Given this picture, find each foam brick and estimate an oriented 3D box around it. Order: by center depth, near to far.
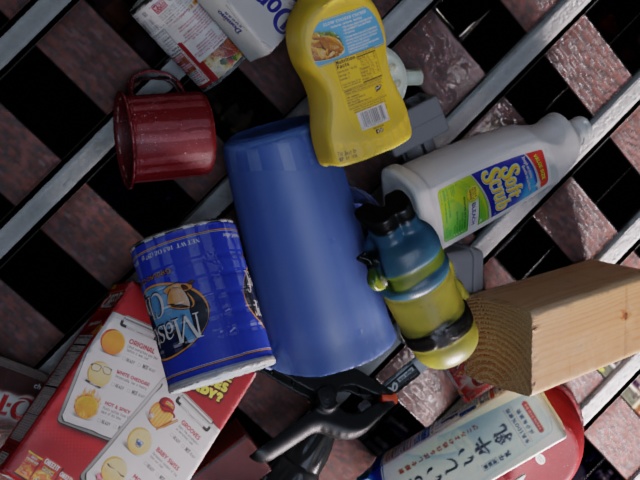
[{"bbox_3d":[-0.099,0.236,1.121,0.078,0.053,0.051,-37,109,-4],"label":"foam brick"}]

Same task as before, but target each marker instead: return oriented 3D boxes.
[{"bbox_3d":[0.070,0.169,1.171,0.121,0.020,0.020,-39,110,-5],"label":"marker"}]

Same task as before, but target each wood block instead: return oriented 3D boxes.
[{"bbox_3d":[0.256,0.088,1.129,0.205,0.090,0.091,-12,106,-38],"label":"wood block"}]

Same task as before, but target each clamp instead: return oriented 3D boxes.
[{"bbox_3d":[-0.005,0.163,1.123,0.171,0.039,0.120,-6,74,-25],"label":"clamp"}]

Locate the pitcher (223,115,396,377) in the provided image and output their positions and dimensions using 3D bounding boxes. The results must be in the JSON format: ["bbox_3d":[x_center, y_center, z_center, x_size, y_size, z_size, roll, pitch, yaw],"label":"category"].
[{"bbox_3d":[-0.007,0.001,1.062,0.145,0.149,0.243,-11,103,12],"label":"pitcher"}]

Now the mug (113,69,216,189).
[{"bbox_3d":[-0.150,-0.109,1.016,0.081,0.093,0.117,-7,69,-20],"label":"mug"}]

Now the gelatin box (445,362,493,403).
[{"bbox_3d":[0.182,0.129,1.189,0.089,0.030,0.073,-33,110,-6],"label":"gelatin box"}]

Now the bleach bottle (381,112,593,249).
[{"bbox_3d":[0.183,-0.076,1.107,0.250,0.068,0.102,-27,128,-23],"label":"bleach bottle"}]

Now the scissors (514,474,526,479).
[{"bbox_3d":[0.162,0.340,1.214,0.202,0.016,0.096,-29,118,9],"label":"scissors"}]

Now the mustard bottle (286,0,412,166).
[{"bbox_3d":[0.018,-0.170,0.972,0.096,0.058,0.191,-24,106,-28],"label":"mustard bottle"}]

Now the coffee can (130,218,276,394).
[{"bbox_3d":[-0.109,0.062,0.994,0.102,0.103,0.140,-15,81,-13],"label":"coffee can"}]

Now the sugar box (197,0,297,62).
[{"bbox_3d":[-0.034,-0.260,0.999,0.093,0.048,0.176,47,62,-20],"label":"sugar box"}]

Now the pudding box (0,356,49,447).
[{"bbox_3d":[-0.317,0.159,1.029,0.113,0.039,0.090,30,94,-44],"label":"pudding box"}]

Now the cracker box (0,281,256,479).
[{"bbox_3d":[-0.189,0.173,1.039,0.164,0.072,0.213,40,69,-21],"label":"cracker box"}]

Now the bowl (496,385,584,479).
[{"bbox_3d":[0.242,0.239,1.218,0.162,0.055,0.162,-3,103,-15],"label":"bowl"}]

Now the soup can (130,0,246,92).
[{"bbox_3d":[-0.121,-0.200,1.007,0.068,0.068,0.102,-45,109,-3],"label":"soup can"}]
